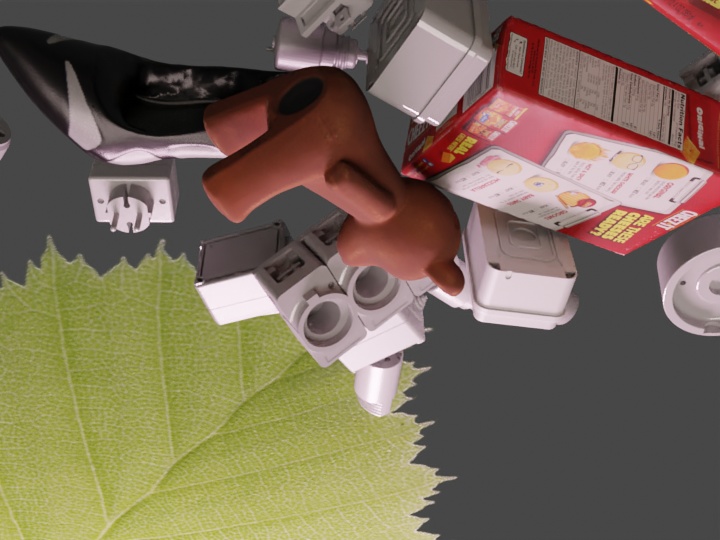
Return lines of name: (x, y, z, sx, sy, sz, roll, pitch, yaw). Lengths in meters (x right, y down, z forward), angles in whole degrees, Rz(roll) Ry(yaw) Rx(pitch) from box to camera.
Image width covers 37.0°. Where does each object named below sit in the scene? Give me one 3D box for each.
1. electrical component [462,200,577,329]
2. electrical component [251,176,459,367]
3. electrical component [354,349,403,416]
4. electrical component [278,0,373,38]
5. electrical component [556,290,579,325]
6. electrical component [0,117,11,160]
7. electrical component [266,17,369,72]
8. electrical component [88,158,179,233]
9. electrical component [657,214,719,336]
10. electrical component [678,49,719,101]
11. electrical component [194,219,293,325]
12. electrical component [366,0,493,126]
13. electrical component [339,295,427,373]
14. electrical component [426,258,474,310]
electrical component: (0.132, -0.008, 0.908, 0.078, 0.113, 0.057, 7, 128, -7)
electrical component: (0.000, 0.000, 0.904, 0.150, 0.062, 0.089, -37, 128, -8)
electrical component: (0.016, 0.108, 1.058, 0.043, 0.043, 0.081, 4, 132, -4)
electrical component: (-0.028, -0.202, 0.763, 0.042, 0.081, 0.064, -38, 145, 29)
electrical component: (0.168, 0.023, 0.986, 0.065, 0.044, 0.044, 28, 126, -29)
electrical component: (-0.312, -0.097, 0.869, 0.045, 0.045, 0.055, 27, 126, -23)
electrical component: (-0.031, -0.167, 0.812, 0.078, 0.040, 0.040, 7, 131, -7)
electrical component: (-0.188, -0.057, 0.885, 0.066, 0.076, 0.047, 0, 132, -1)
electrical component: (0.317, -0.001, 0.952, 0.108, 0.060, 0.108, 0, 132, 0)
electrical component: (0.302, -0.134, 0.839, 0.089, 0.050, 0.056, 35, 124, -27)
electrical component: (-0.089, 0.004, 0.950, 0.096, 0.061, 0.061, -14, 131, 11)
electrical component: (0.049, -0.166, 0.766, 0.057, 0.113, 0.078, 26, 127, -18)
electrical component: (0.015, 0.039, 0.983, 0.096, 0.061, 0.061, -27, 127, 21)
electrical component: (0.094, 0.016, 0.978, 0.078, 0.040, 0.040, 31, 125, -25)
